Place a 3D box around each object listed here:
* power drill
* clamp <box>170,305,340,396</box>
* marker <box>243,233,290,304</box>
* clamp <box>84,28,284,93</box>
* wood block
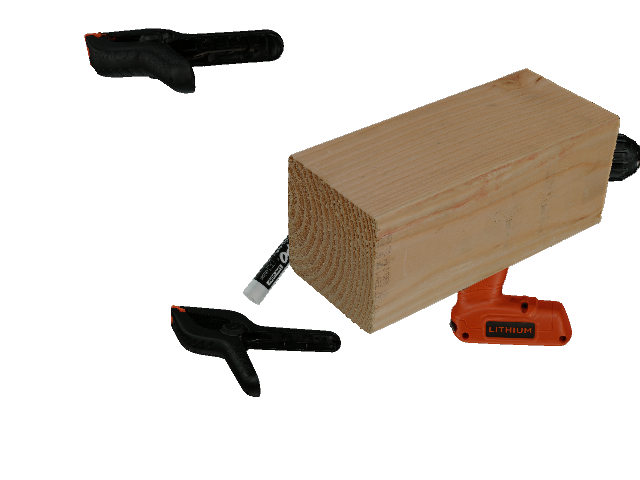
[{"bbox_3d":[0.181,-0.005,0.925,0.184,0.188,0.057,1,13,13],"label":"power drill"},{"bbox_3d":[-0.103,0.122,1.260,0.210,0.036,0.164,14,23,26],"label":"clamp"},{"bbox_3d":[-0.027,0.006,0.975,0.020,0.121,0.020,35,-14,10],"label":"marker"},{"bbox_3d":[-0.117,-0.152,0.858,0.172,0.039,0.120,19,27,41],"label":"clamp"},{"bbox_3d":[0.087,-0.031,0.704,0.205,0.090,0.091,-23,41,-29],"label":"wood block"}]
